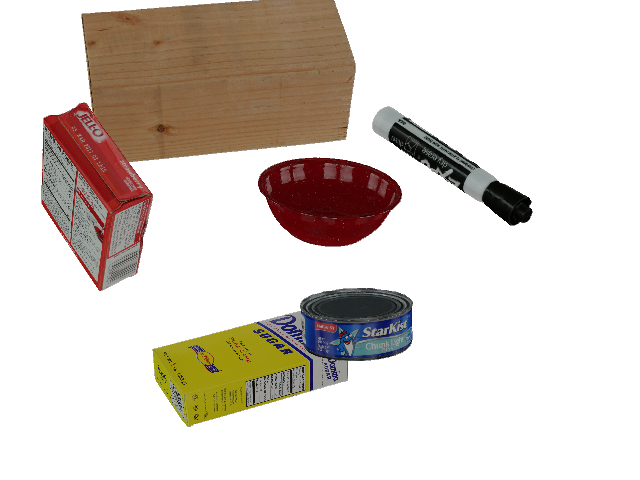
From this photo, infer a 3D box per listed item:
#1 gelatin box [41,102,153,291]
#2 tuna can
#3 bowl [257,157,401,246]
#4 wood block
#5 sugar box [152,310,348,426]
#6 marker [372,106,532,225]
[{"bbox_3d":[-0.132,-0.025,0.623,0.030,0.073,0.089,-27,-22,-30],"label":"gelatin box"},{"bbox_3d":[0.027,0.063,0.812,0.086,0.034,0.086,-2,12,0],"label":"tuna can"},{"bbox_3d":[0.008,-0.038,1.198,0.162,0.055,0.162,5,27,-3],"label":"bowl"},{"bbox_3d":[-0.084,-0.132,0.873,0.206,0.090,0.091,-7,-37,-11],"label":"wood block"},{"bbox_3d":[-0.070,0.124,1.072,0.176,0.048,0.093,-16,32,-23],"label":"sugar box"},{"bbox_3d":[0.078,-0.045,0.635,0.020,0.020,0.121,0,31,-49],"label":"marker"}]
